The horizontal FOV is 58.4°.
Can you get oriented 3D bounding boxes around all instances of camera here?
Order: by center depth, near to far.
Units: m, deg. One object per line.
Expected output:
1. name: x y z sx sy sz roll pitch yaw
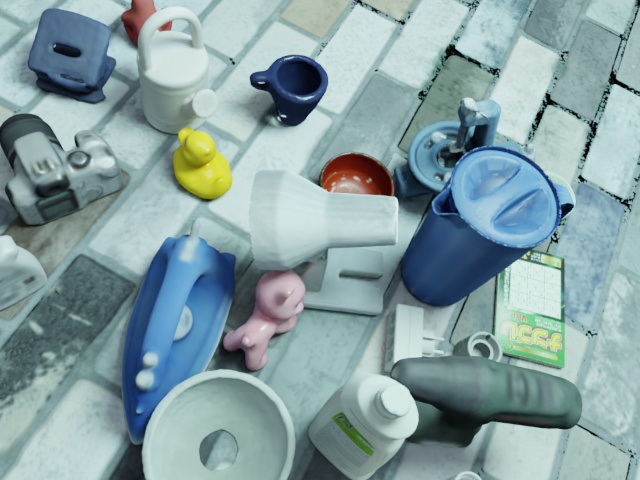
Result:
1. camera: -0.360 -0.114 0.769 0.143 0.101 0.136 -28 73 -22

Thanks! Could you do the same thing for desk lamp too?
1. desk lamp: 0.007 0.003 0.723 0.203 0.213 0.118 7 63 -8

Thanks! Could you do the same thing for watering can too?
1. watering can: -0.201 -0.242 0.810 0.172 0.194 0.101 34 63 6

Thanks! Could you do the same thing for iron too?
1. iron: -0.178 0.103 0.678 0.118 0.141 0.258 15 63 -4

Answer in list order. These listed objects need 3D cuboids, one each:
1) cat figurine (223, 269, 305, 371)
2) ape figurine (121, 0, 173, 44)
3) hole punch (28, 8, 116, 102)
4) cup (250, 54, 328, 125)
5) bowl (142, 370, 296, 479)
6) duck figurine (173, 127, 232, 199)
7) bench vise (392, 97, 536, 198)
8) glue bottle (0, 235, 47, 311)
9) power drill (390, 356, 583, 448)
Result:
1. cat figurine: -0.063 0.089 0.721 0.067 0.117 0.128 34 63 6
2. ape figurine: -0.276 -0.356 0.908 0.078 0.092 0.076 4 64 -9
3. hole punch: -0.366 -0.273 0.850 0.108 0.091 0.101 15 63 -4
4. cup: -0.052 -0.224 0.888 0.118 0.095 0.091 0 64 -11
5. bowl: -0.115 0.240 0.662 0.167 0.074 0.167 5 64 -9
6. duck figurine: -0.168 -0.115 0.817 0.078 0.086 0.104 -35 76 -24
7. bench vise: 0.224 -0.143 0.834 0.208 0.219 0.121 -23 71 -20
8. glue bottle: -0.373 0.026 0.657 0.078 0.173 0.037 -33 74 -23
9. power drill: 0.168 0.190 0.668 0.230 0.208 0.075 7 63 -8
